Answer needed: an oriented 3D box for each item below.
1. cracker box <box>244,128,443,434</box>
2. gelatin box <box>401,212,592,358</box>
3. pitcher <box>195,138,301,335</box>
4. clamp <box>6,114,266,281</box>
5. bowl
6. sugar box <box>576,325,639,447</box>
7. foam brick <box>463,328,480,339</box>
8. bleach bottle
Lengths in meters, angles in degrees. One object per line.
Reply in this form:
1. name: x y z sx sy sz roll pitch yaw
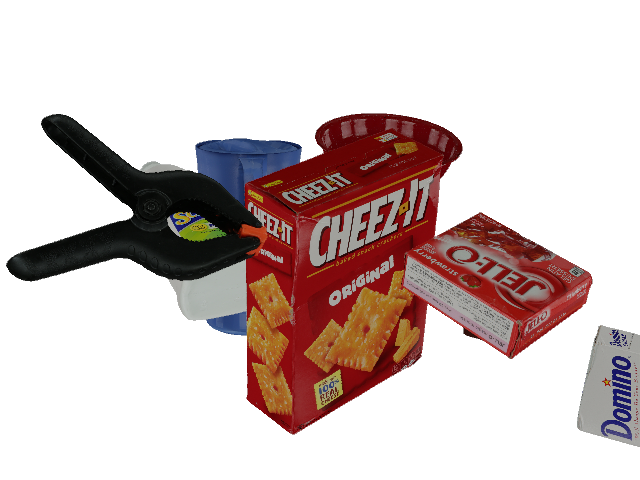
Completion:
1. cracker box: 0.019 0.034 0.891 0.163 0.214 0.072 -24 40 -36
2. gelatin box: 0.105 0.024 0.643 0.073 0.030 0.089 -26 45 -37
3. pitcher: -0.092 -0.005 1.351 0.145 0.243 0.148 10 16 35
4. clamp: -0.123 -0.026 0.730 0.171 0.120 0.039 5 -17 -17
5. bowl: 0.072 -0.087 1.177 0.162 0.055 0.162 4 27 -2
6. sugar box: 0.319 0.142 0.926 0.176 0.093 0.048 12 24 16
7. foam brick: 0.185 0.063 1.105 0.051 0.078 0.053 -14 20 -42
8. bleach bottle: -0.139 -0.015 1.091 0.102 0.068 0.251 -9 33 -26
